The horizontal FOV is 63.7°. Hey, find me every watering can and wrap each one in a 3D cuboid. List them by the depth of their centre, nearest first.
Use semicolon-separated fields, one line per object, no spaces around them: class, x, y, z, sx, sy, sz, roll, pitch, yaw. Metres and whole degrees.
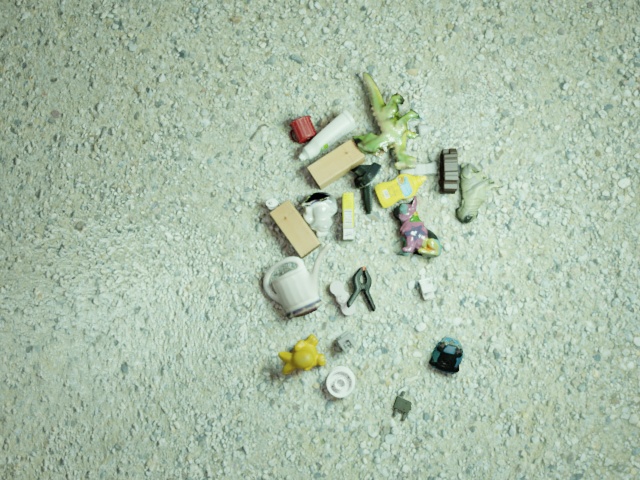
watering can;-0.061;0.158;1.885;0.344;0.105;0.225;-26;88;29

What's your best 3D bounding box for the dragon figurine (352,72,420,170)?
dragon figurine;0.229;-0.426;1.940;0.245;0.120;0.412;-41;82;-17

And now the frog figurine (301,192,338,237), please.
frog figurine;0.006;-0.099;1.967;0.138;0.125;0.156;-24;118;-6
